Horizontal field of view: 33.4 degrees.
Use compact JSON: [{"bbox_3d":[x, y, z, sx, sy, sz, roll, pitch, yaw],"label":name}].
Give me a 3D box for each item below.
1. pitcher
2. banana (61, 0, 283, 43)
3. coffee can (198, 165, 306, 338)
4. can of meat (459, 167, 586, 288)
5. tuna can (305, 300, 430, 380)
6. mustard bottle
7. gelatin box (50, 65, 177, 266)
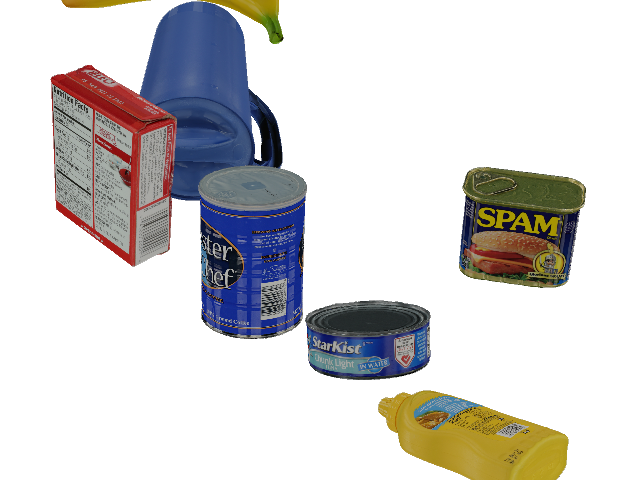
[{"bbox_3d":[-0.130,-0.162,1.200,0.145,0.149,0.243,-14,39,8],"label":"pitcher"},{"bbox_3d":[-0.114,-0.206,0.870,0.198,0.069,0.037,11,-41,16],"label":"banana"},{"bbox_3d":[-0.066,0.010,1.037,0.103,0.140,0.103,1,24,-1],"label":"coffee can"},{"bbox_3d":[0.172,-0.010,0.924,0.102,0.084,0.057,8,33,11],"label":"can of meat"},{"bbox_3d":[0.033,0.068,0.733,0.086,0.034,0.086,-3,11,0],"label":"tuna can"},{"bbox_3d":[0.133,0.187,1.027,0.192,0.058,0.096,15,22,42],"label":"mustard bottle"},{"bbox_3d":[-0.114,-0.042,0.587,0.073,0.089,0.030,32,40,31],"label":"gelatin box"}]
